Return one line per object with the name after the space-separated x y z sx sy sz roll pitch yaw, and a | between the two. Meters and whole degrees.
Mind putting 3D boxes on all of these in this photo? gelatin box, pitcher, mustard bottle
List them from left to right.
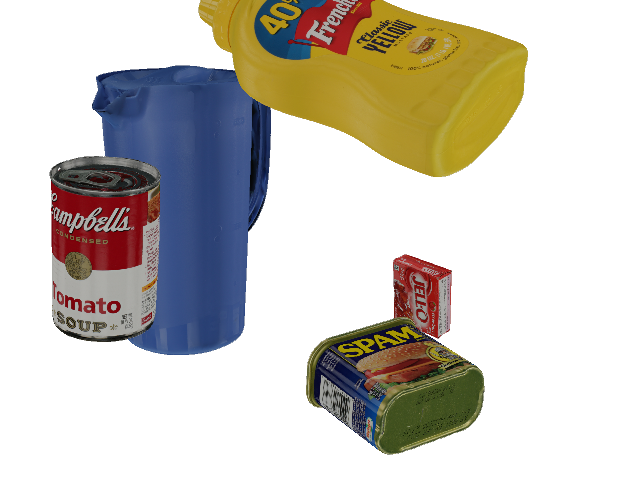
-0.115 -0.031 0.939 0.149 0.243 0.145 -1 16 -5 | pitcher
0.010 -0.102 0.590 0.192 0.058 0.096 25 51 27 | mustard bottle
0.127 0.069 1.341 0.073 0.089 0.030 22 36 40 | gelatin box

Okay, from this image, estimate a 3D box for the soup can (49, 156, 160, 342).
-0.138 0.005 0.680 0.068 0.102 0.068 5 22 -2 | soup can

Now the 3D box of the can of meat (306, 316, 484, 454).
0.055 0.104 0.766 0.101 0.057 0.084 -13 28 -33 | can of meat
